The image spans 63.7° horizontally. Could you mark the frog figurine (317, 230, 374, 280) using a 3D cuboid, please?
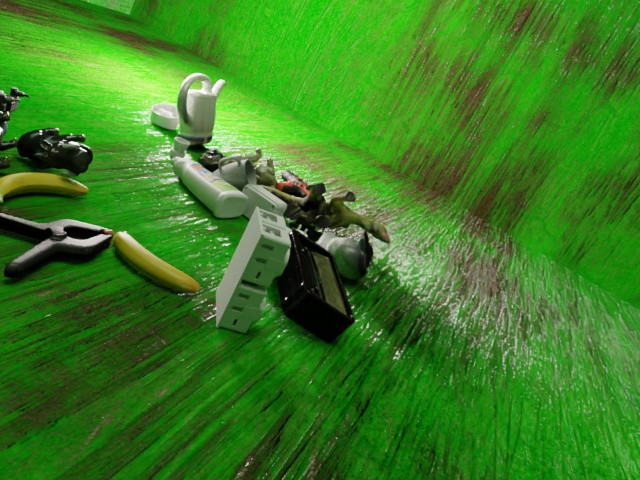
[{"bbox_3d":[0.045,0.036,1.276,0.159,0.124,0.136,-2,-12,19],"label":"frog figurine"}]

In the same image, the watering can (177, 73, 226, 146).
[{"bbox_3d":[-0.376,-0.420,1.660,0.104,0.221,0.352,11,18,8],"label":"watering can"}]

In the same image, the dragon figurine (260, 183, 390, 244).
[{"bbox_3d":[0.004,-0.073,1.442,0.412,0.123,0.240,19,-8,22],"label":"dragon figurine"}]
